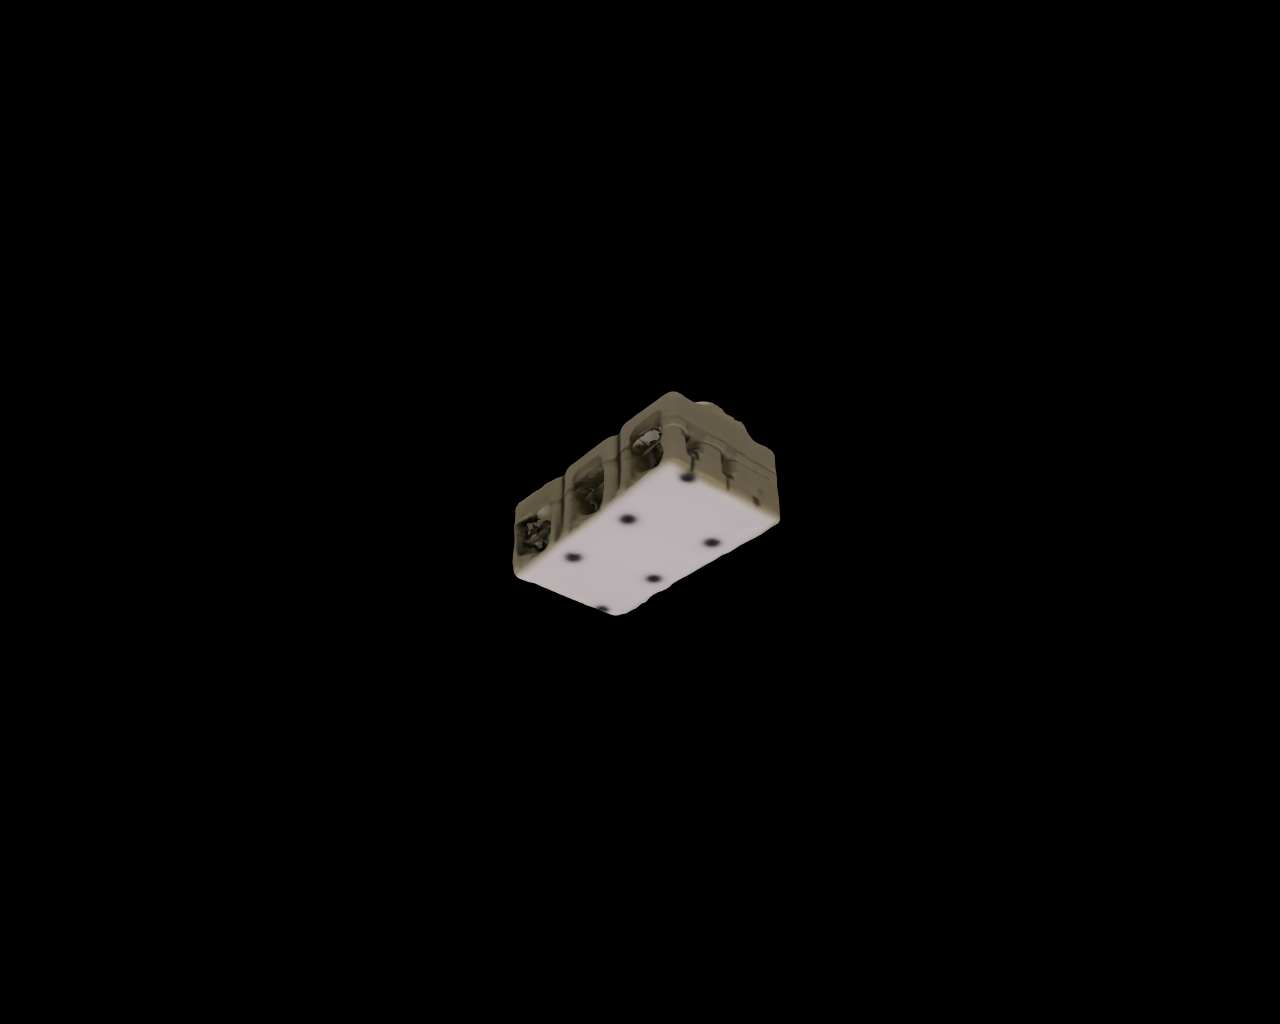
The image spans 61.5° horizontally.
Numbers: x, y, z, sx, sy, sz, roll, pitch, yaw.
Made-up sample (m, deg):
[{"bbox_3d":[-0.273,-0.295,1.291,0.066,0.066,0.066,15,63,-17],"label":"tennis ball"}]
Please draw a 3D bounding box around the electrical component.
[{"bbox_3d":[0.001,-0.003,0.650,0.089,0.062,0.150,27,-44,-33],"label":"electrical component"}]
